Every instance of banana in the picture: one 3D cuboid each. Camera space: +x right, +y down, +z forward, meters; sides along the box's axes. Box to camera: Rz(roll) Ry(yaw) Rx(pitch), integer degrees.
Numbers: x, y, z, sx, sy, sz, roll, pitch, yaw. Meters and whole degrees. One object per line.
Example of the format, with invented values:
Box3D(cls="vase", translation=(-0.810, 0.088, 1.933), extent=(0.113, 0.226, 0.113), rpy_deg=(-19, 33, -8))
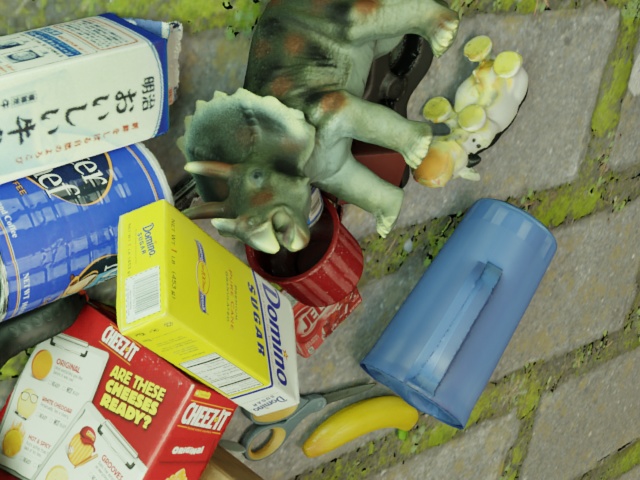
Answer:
Box3D(cls="banana", translation=(0.059, 0.212, 1.223), extent=(0.197, 0.037, 0.070), rpy_deg=(6, 106, -49))

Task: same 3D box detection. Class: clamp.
Box3D(cls="clamp", translation=(0.065, -0.142, 1.014), extent=(0.164, 0.036, 0.210), rpy_deg=(13, 105, -51))
Box3D(cls="clamp", translation=(-0.243, 0.068, 0.772), extent=(0.171, 0.120, 0.039), rpy_deg=(-39, 128, -55))

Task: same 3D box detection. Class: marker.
Box3D(cls="marker", translation=(-0.103, -0.045, 0.901), extent=(0.121, 0.020, 0.020), rpy_deg=(-43, 138, -22))

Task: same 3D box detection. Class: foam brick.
Box3D(cls="foam brick", translation=(0.033, -0.068, 0.963), extent=(0.078, 0.053, 0.051), rpy_deg=(-9, 125, -42))

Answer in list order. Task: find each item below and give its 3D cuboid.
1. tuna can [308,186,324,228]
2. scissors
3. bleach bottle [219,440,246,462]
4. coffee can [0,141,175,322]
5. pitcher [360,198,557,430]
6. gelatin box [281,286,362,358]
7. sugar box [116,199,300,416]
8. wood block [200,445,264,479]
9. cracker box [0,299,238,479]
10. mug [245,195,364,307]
Box3D(cls="tuna can", translation=(-0.041, -0.037, 0.921), extent=(0.086, 0.086, 0.034), rpy_deg=(-36, 133, -28))
Box3D(cls="scissors", translation=(-0.016, 0.192, 1.146), extent=(0.201, 0.016, 0.096), rpy_deg=(13, 104, -50))
Box3D(cls="bleach bottle", translation=(-0.131, 0.318, 1.060), extent=(0.102, 0.068, 0.251), rpy_deg=(8, 104, -50))
Box3D(cls="coffee can", translation=(-0.188, -0.010, 0.761), extent=(0.140, 0.103, 0.103), rpy_deg=(-23, 128, -38))
Box3D(cls="pitcher", translation=(0.161, 0.076, 1.177), extent=(0.144, 0.149, 0.242), rpy_deg=(41, 77, -37))
Box3D(cls="gelatin box", translation=(-0.003, 0.063, 1.070), extent=(0.089, 0.030, 0.073), rpy_deg=(-45, 139, -20))
Box3D(cls="sugar box", translation=(-0.075, 0.053, 0.765), extent=(0.176, 0.048, 0.093), rpy_deg=(39, 37, -49))
Box3D(cls="wood block", translation=(-0.090, 0.245, 0.942), extent=(0.091, 0.206, 0.090), rpy_deg=(-59, 142, -3))
Box3D(cls="cracker box", translation=(-0.179, 0.173, 0.833), extent=(0.072, 0.164, 0.214), rpy_deg=(28, 91, -54))
Box3D(cls="mug", translation=(-0.006, 0.001, 0.989), extent=(0.081, 0.093, 0.117), rpy_deg=(46, 57, -55))
